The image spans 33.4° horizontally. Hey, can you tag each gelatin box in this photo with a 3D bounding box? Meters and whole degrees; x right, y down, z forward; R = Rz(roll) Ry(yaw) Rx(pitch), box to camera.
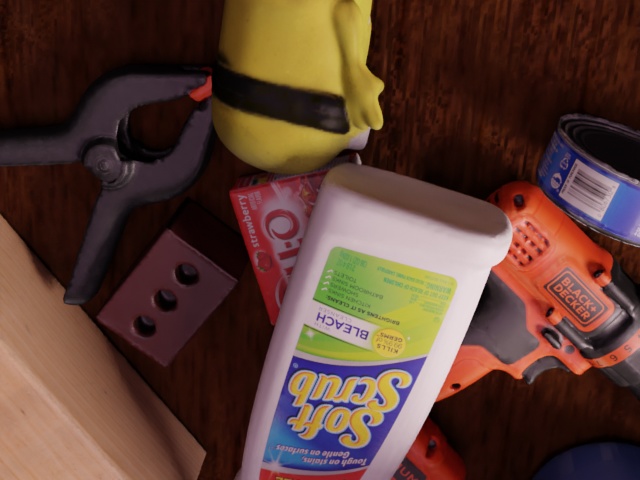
[{"bbox_3d":[-0.004,0.001,0.614,0.073,0.030,0.089,-11,112,12],"label":"gelatin box"}]

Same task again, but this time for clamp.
[{"bbox_3d":[-0.128,-0.051,0.604,0.120,0.039,0.172,42,108,-17],"label":"clamp"}]

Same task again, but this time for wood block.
[{"bbox_3d":[-0.174,0.101,0.650,0.090,0.090,0.206,-32,106,20],"label":"wood block"}]

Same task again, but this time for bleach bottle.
[{"bbox_3d":[0.016,0.090,0.577,0.102,0.068,0.251,17,111,4],"label":"bleach bottle"}]

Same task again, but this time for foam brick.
[{"bbox_3d":[-0.085,0.025,0.624,0.053,0.051,0.078,37,114,-9],"label":"foam brick"}]

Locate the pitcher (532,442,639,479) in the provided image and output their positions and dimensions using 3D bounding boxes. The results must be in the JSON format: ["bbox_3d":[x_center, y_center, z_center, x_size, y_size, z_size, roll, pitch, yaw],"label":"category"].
[{"bbox_3d":[0.163,0.227,0.575,0.149,0.242,0.145,-21,110,16],"label":"pitcher"}]

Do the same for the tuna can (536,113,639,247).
[{"bbox_3d":[0.156,-0.031,0.548,0.086,0.086,0.034,20,116,-2],"label":"tuna can"}]

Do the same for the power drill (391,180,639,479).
[{"bbox_3d":[0.112,0.082,0.622,0.184,0.057,0.188,45,109,-8],"label":"power drill"}]
